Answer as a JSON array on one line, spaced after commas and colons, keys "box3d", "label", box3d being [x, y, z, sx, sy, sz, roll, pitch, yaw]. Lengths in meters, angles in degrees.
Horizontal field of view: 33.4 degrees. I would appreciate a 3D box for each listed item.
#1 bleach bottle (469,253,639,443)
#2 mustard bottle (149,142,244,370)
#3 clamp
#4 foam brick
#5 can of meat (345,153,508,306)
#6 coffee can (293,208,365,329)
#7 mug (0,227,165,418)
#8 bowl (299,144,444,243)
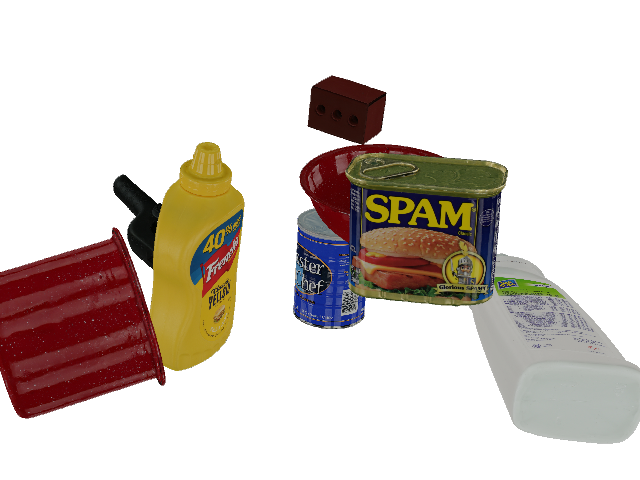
[{"box3d": [0.182, 0.072, 0.890, 0.102, 0.068, 0.251, 7, 21, -5], "label": "bleach bottle"}, {"box3d": [-0.100, 0.008, 0.875, 0.058, 0.192, 0.096, 22, 34, 21], "label": "mustard bottle"}, {"box3d": [-0.150, -0.024, 1.112, 0.120, 0.039, 0.171, -12, 38, -8], "label": "clamp"}, {"box3d": [0.031, -0.155, 1.258, 0.078, 0.053, 0.051, 20, 33, 23], "label": "foam brick"}, {"box3d": [0.067, -0.007, 0.698, 0.102, 0.084, 0.057, 6, 24, 12], "label": "can of meat"}, {"box3d": [0.016, 0.037, 1.475, 0.103, 0.140, 0.103, 3, 24, -1], "label": "coffee can"}, {"box3d": [-0.142, 0.049, 0.604, 0.081, 0.093, 0.117, -17, 1, -14], "label": "mug"}, {"box3d": [0.060, -0.035, 1.016, 0.162, 0.055, 0.162, 1, 29, -1], "label": "bowl"}]
